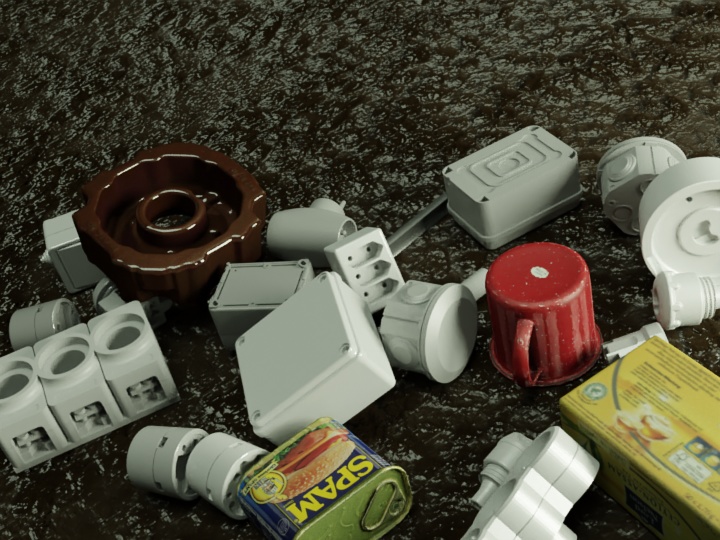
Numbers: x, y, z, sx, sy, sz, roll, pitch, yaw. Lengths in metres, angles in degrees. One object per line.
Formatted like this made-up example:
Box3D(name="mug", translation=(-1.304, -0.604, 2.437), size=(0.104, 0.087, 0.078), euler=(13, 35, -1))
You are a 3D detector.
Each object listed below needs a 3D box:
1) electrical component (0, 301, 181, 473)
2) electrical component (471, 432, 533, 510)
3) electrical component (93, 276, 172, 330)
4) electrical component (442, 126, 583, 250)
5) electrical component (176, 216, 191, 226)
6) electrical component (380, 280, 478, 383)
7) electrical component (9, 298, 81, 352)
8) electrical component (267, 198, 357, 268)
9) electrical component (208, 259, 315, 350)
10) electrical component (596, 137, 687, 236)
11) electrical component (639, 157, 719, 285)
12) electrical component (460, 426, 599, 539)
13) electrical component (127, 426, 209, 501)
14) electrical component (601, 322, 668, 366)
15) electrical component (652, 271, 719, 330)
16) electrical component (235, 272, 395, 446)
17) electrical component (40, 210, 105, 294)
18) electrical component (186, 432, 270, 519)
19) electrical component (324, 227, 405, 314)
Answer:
Box3D(name="electrical component", translation=(-0.244, 0.095, 0.928), size=(0.150, 0.061, 0.089), euler=(-24, 39, -10))
Box3D(name="electrical component", translation=(0.102, 0.147, 0.773), size=(0.035, 0.035, 0.061), euler=(24, 56, 38))
Box3D(name="electrical component", translation=(-0.219, 0.034, 1.008), size=(0.066, 0.048, 0.055), euler=(-35, 50, -23))
Box3D(name="electrical component", translation=(0.144, -0.078, 1.010), size=(0.113, 0.057, 0.078), euler=(-27, 40, -14))
Box3D(name="electrical component", translation=(-0.166, -0.032, 1.071), size=(0.043, 0.043, 0.062), euler=(-18, 38, -3))
Box3D(name="electrical component", translation=(0.058, 0.048, 0.872), size=(0.051, 0.080, 0.080), euler=(10, 45, 35))
Box3D(name="electrical component", translation=(-0.292, 0.057, 0.997), size=(0.047, 0.055, 0.055), euler=(-11, 39, 12))
Box3D(name="electrical component", translation=(-0.039, -0.043, 1.040), size=(0.077, 0.043, 0.079), euler=(7, 44, 25))
Box3D(name="electrical component", translation=(-0.087, 0.034, 0.950), size=(0.096, 0.061, 0.061), euler=(-2, 41, 16))
Box3D(name="electrical component", translation=(0.252, -0.074, 0.954), size=(0.080, 0.080, 0.051), euler=(-5, 45, 13))
Box3D(name="electrical component", translation=(0.282, -0.041, 0.886), size=(0.108, 0.108, 0.060), euler=(-8, 33, 9))
Box3D(name="electrical component", translation=(0.119, 0.178, 0.717), size=(0.074, 0.052, 0.138), euler=(41, 65, 2))
Box3D(name="electrical component", translation=(-0.148, 0.149, 0.839), size=(0.047, 0.055, 0.055), euler=(3, 42, 27))
Box3D(name="electrical component", translation=(0.214, 0.066, 0.830), size=(0.046, 0.040, 0.040), euler=(-19, 38, 6))
Box3D(name="electrical component", translation=(0.268, 0.023, 0.860), size=(0.062, 0.048, 0.048), euler=(-4, 40, 3))
Box3D(name="electrical component", translation=(-0.038, 0.074, 0.861), size=(0.109, 0.056, 0.108), euler=(-38, 37, 14))
Box3D(name="electrical component", translation=(-0.273, -0.021, 1.078), size=(0.096, 0.061, 0.061), euler=(-21, 39, -7))
Box3D(name="electrical component", translation=(-0.099, 0.154, 0.816), size=(0.047, 0.055, 0.055), euler=(18, 49, 40))
Box3D(name="electrical component", translation=(0.000, 0.000, 0.966), size=(0.047, 0.065, 0.077), euler=(-27, 11, -13))
